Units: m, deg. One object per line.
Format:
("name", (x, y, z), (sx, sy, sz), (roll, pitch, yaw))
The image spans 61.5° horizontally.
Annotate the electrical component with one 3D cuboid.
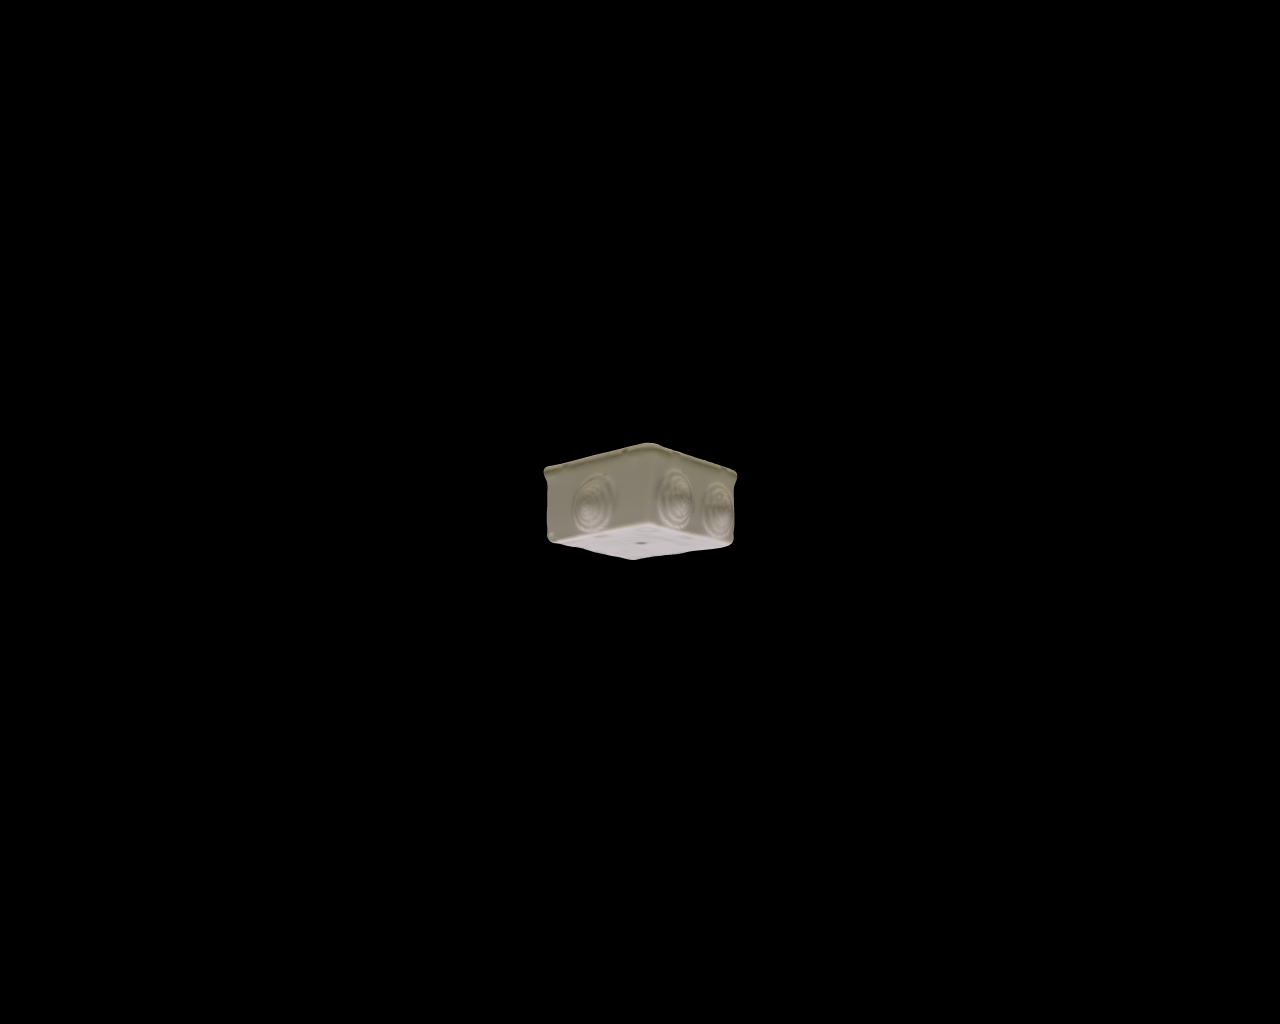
("electrical component", (0.001, -0.003, 0.650), (0.099, 0.048, 0.100), (-11, -17, 38))
